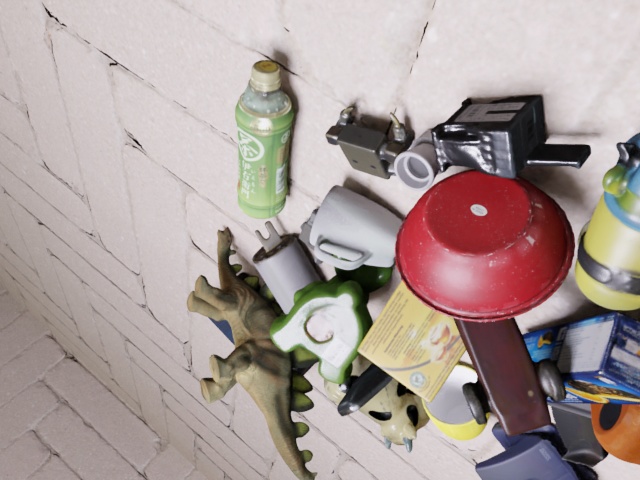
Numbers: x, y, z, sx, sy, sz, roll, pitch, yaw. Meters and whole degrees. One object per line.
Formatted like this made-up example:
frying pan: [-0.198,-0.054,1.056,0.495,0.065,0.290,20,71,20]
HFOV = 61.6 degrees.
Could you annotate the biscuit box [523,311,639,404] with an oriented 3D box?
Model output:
biscuit box: [0.256,0.123,0.534,0.063,0.059,0.202,25,164,4]

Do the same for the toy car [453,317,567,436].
toy car: [0.158,0.080,0.515,0.053,0.089,0.202,53,-163,-73]

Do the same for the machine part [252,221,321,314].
machine part: [-0.032,0.080,0.840,0.079,0.079,0.243,-6,120,49]

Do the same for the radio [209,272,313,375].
radio: [-0.112,0.175,1.026,0.229,0.073,0.131,45,144,-1]

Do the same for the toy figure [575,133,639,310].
toy figure: [0.257,-0.020,0.425,0.082,0.089,0.180,34,146,26]

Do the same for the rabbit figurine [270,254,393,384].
rabbit figurine: [0.022,0.081,0.733,0.121,0.170,0.159,26,106,6]

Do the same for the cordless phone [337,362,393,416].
cordless phone: [0.100,0.143,0.671,0.089,0.184,0.146,50,146,4]

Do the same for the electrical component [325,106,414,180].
electrical component: [0.058,-0.107,0.593,0.102,0.045,0.078,21,166,36]

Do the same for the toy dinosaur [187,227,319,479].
toy dinosaur: [-0.094,0.194,0.881,0.105,0.198,0.471,-42,58,56]

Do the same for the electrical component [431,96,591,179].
electrical component: [0.166,-0.089,0.467,0.119,0.075,0.047,13,134,44]

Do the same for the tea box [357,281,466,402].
tea box: [0.129,0.078,0.589,0.098,0.169,0.068,35,-175,18]

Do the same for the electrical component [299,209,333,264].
electrical component: [-0.002,-0.002,0.775,0.063,0.021,0.094,40,146,10]

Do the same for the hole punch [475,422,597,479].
hole punch: [0.289,0.314,0.728,0.142,0.092,0.116,53,141,-3]

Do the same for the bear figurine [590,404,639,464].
bear figurine: [0.372,0.183,0.510,0.196,0.132,0.120,20,142,7]

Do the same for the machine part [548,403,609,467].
machine part: [0.314,0.217,0.647,0.084,0.039,0.138,2,125,39]

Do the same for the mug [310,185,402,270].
mug: [0.047,-0.006,0.655,0.107,0.109,0.080,21,131,11]

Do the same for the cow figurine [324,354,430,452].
cow figurine: [0.092,0.240,0.819,0.195,0.127,0.085,29,154,-23]
